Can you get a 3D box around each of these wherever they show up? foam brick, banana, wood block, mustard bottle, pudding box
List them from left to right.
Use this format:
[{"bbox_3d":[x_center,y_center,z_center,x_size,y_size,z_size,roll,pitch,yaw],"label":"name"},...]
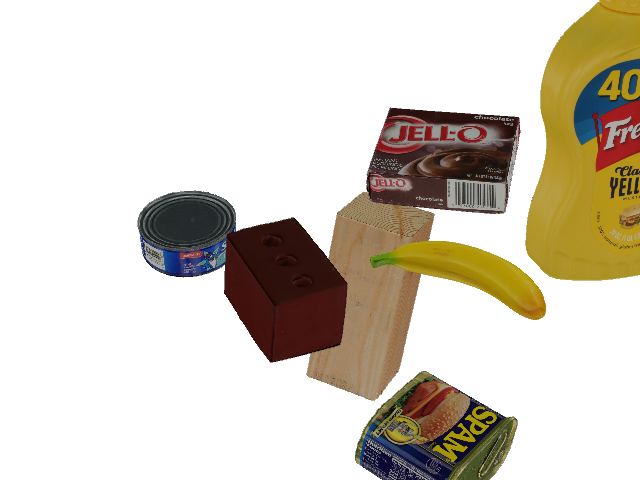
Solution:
[{"bbox_3d":[-0.024,0.032,0.694,0.052,0.051,0.078,-14,42,-26],"label":"foam brick"},{"bbox_3d":[0.056,0.063,1.213,0.090,0.206,0.090,18,24,17],"label":"wood block"},{"bbox_3d":[0.102,-0.067,0.872,0.113,0.039,0.090,7,44,13],"label":"pudding box"},{"bbox_3d":[0.145,0.034,1.037,0.198,0.037,0.069,15,43,40],"label":"banana"},{"bbox_3d":[0.172,-0.073,0.607,0.096,0.192,0.058,-7,28,-12],"label":"mustard bottle"}]

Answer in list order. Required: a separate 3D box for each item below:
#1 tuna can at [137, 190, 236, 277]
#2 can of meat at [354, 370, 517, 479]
[{"bbox_3d":[-0.116,-0.006,0.937,0.086,0.034,0.086,0,38,0],"label":"tuna can"},{"bbox_3d":[0.088,0.155,0.819,0.084,0.057,0.101,28,39,28],"label":"can of meat"}]
